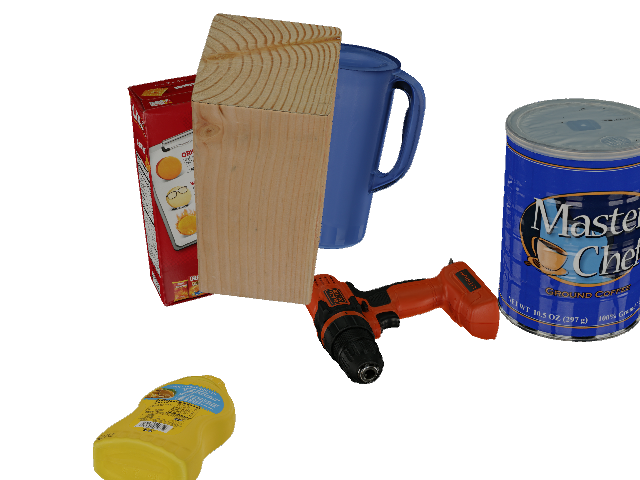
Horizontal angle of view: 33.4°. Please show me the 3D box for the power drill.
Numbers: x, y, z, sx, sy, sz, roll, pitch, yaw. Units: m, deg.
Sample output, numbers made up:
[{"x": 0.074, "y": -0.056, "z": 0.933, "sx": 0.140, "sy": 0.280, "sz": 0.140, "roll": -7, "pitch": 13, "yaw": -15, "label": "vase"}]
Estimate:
[{"x": 0.087, "y": 0.081, "z": 1.117, "sx": 0.187, "sy": 0.057, "sz": 0.184, "roll": -7, "pitch": 28, "yaw": -14, "label": "power drill"}]

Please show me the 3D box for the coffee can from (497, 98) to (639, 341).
[{"x": 0.177, "y": -0.016, "z": 0.740, "sx": 0.103, "sy": 0.140, "sz": 0.103, "roll": -2, "pitch": 26, "yaw": 1, "label": "coffee can"}]

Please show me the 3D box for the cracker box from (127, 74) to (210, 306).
[{"x": -0.092, "y": -0.057, "z": 1.038, "sx": 0.164, "sy": 0.214, "sz": 0.072, "roll": -14, "pitch": 34, "yaw": -19, "label": "cracker box"}]

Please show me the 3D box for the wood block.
[{"x": -0.041, "y": -0.052, "z": 0.778, "sx": 0.091, "sy": 0.090, "sz": 0.206, "roll": 7, "pitch": -39, "yaw": 1, "label": "wood block"}]

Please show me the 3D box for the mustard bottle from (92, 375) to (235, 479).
[{"x": -0.137, "y": 0.178, "z": 1.041, "sx": 0.096, "sy": 0.058, "sz": 0.191, "roll": 7, "pitch": 18, "yaw": 16, "label": "mustard bottle"}]

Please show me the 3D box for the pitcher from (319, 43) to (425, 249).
[{"x": 0.027, "y": -0.114, "z": 1.320, "sx": 0.144, "sy": 0.243, "sz": 0.149, "roll": -3, "pitch": 25, "yaw": -22, "label": "pitcher"}]
